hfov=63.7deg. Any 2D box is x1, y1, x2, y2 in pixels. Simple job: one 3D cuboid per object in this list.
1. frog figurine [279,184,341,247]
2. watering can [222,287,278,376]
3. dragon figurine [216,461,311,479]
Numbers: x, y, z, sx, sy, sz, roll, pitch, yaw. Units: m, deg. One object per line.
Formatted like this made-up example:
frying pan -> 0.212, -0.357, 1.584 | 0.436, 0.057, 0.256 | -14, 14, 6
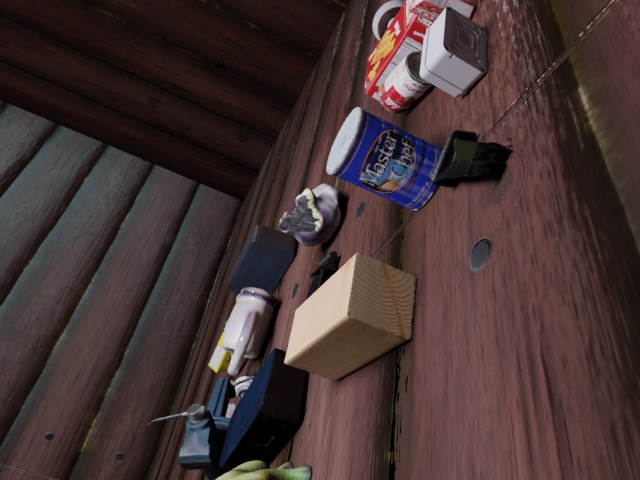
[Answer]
frog figurine -> 0.003, -0.057, 1.141 | 0.160, 0.123, 0.135 | -17, -50, -59
watering can -> -0.194, 0.246, 1.349 | 0.342, 0.104, 0.228 | 121, 168, -69
dragon figurine -> -0.156, 0.360, 0.732 | 0.404, 0.242, 0.124 | 139, 145, -59
